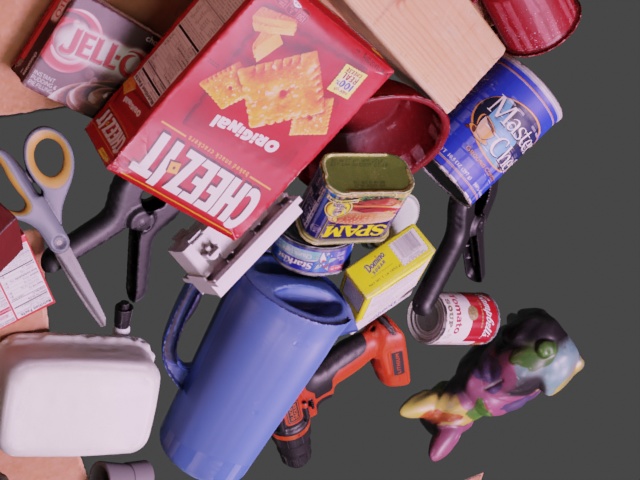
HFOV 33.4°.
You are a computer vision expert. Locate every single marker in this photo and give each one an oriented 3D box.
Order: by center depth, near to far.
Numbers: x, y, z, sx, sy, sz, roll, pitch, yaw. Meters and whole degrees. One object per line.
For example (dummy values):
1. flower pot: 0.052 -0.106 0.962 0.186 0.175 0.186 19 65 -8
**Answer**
1. marker: -0.207 0.113 1.097 0.020 0.020 0.121 -9 127 -33

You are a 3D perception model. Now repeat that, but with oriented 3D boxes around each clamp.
1. clamp: -0.184 -0.022 0.999 0.120 0.039 0.171 11 110 -49
2. clamp: 0.167 -0.015 1.247 0.164 0.036 0.210 -32 137 -50

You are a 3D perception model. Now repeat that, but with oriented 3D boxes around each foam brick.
1. foam brick: -0.286 -0.003 0.891 0.051 0.053 0.078 -49 173 -23

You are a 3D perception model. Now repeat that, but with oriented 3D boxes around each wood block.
1. wood block: 0.080 -0.222 1.011 0.091 0.090 0.205 -47 137 4

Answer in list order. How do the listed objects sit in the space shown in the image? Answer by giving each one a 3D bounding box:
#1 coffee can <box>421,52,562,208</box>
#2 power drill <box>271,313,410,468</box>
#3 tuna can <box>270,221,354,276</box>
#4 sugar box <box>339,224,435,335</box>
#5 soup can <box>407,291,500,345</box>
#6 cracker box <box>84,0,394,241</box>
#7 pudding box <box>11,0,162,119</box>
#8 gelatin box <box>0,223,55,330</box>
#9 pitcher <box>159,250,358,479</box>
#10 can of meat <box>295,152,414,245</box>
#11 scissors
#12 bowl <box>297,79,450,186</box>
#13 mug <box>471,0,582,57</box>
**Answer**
1. coffee can: 0.175 -0.119 1.153 0.140 0.103 0.102 -44 137 -1
2. power drill: 0.018 0.181 1.294 0.187 0.057 0.184 -27 134 -19
3. tuna can: -0.007 0.001 1.117 0.085 0.086 0.034 -10 125 -32
4. sugar box: 0.067 0.046 1.180 0.093 0.048 0.176 -33 170 -14
5. soup can: 0.167 0.097 1.336 0.102 0.069 0.068 5 118 -40
6. cracker box: -0.066 -0.119 0.912 0.214 0.072 0.164 -47 135 12
7. pudding box: -0.187 -0.152 0.896 0.113 0.039 0.090 24 105 -45
8. gelatin box: -0.291 0.036 0.967 0.073 0.030 0.089 -29 134 -19
9. pitcher: -0.086 0.136 1.140 0.144 0.149 0.243 -9 133 -60
10. can of meat: 0.034 -0.043 1.069 0.102 0.057 0.084 -2 146 -23
11. scissors: -0.225 -0.018 0.951 0.096 0.016 0.201 -47 123 -12
12. bowl: 0.045 -0.113 1.067 0.162 0.055 0.162 -12 151 -7
13. mug: 0.200 -0.245 1.098 0.117 0.093 0.081 -18 137 24
